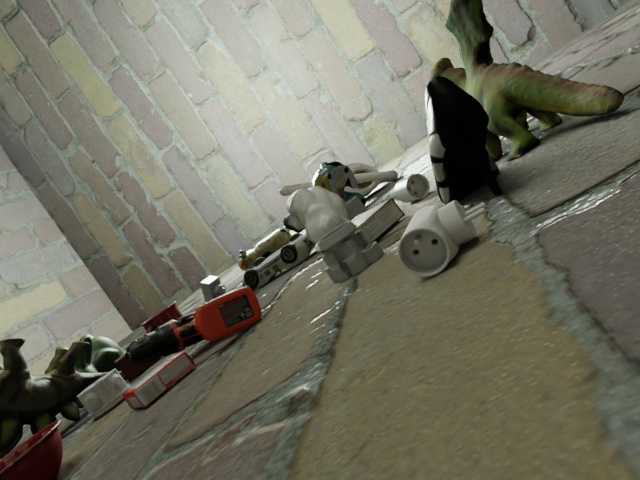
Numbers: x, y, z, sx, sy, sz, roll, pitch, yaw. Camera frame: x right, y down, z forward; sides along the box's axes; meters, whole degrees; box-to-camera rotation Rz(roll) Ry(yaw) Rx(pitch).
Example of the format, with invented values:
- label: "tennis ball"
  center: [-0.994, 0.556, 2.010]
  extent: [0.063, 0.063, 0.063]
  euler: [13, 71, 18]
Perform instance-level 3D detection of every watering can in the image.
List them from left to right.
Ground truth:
- label: "watering can"
  center: [0.057, -0.169, 1.543]
  extent: [0.347, 0.104, 0.224]
  euler: [-8, 1, 1]

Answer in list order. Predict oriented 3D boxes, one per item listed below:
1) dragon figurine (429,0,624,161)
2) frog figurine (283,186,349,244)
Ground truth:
- label: "dragon figurine"
  center: [0.242, -0.241, 0.723]
  extent: [0.122, 0.242, 0.409]
  euler: [-30, 2, -6]
- label: "frog figurine"
  center: [0.003, -0.051, 1.023]
  extent: [0.124, 0.137, 0.158]
  euler: [-52, 7, -12]
